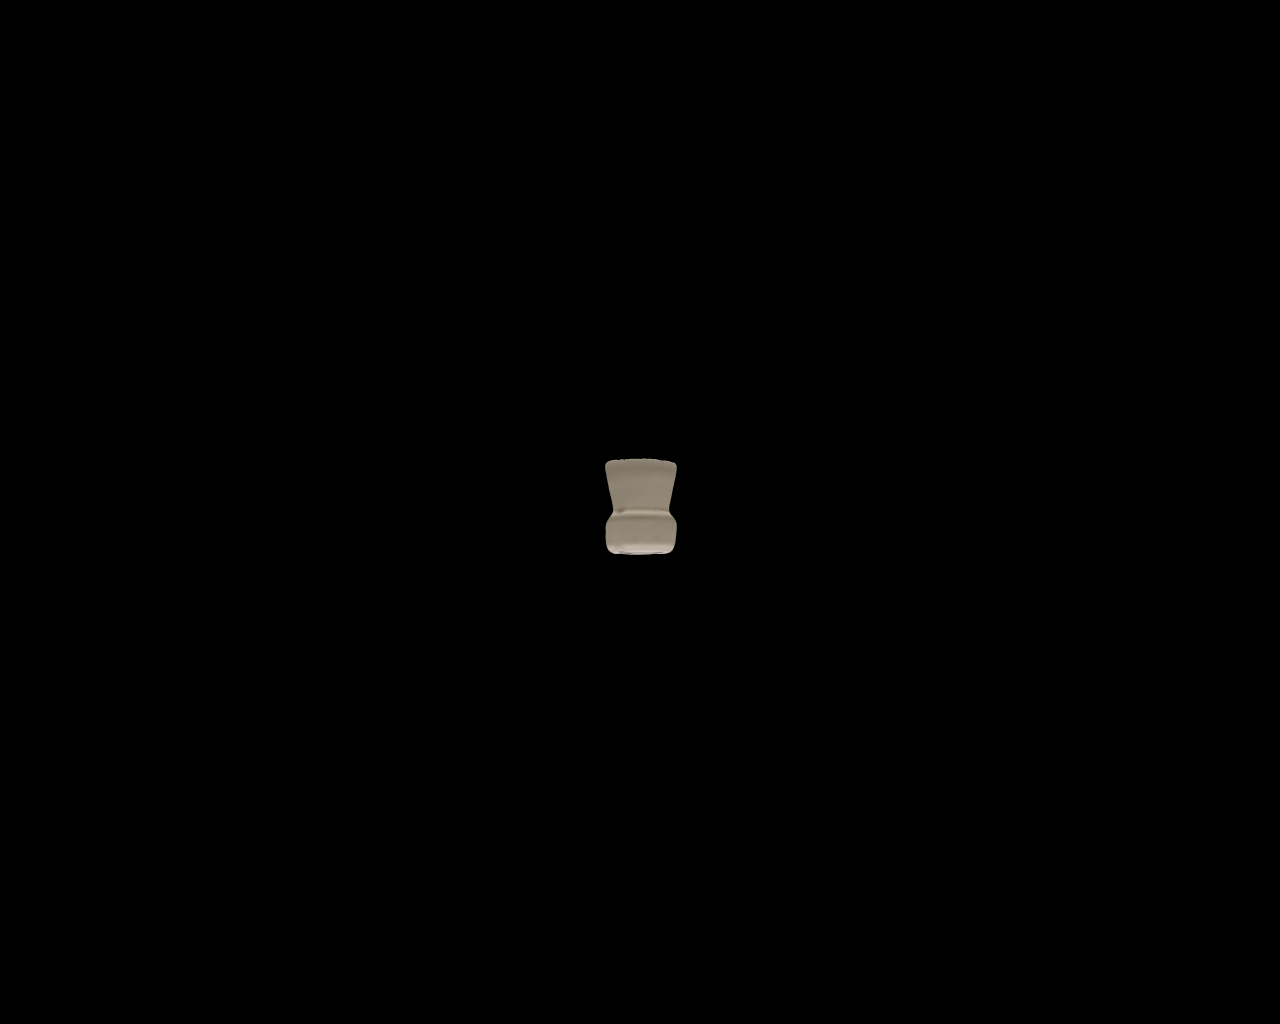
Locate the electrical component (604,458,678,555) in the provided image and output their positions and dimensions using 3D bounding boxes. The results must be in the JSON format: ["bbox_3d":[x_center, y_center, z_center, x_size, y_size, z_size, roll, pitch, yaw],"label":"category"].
[{"bbox_3d":[0.001,-0.003,0.650,0.045,0.055,0.045,0,-6,0],"label":"electrical component"}]
